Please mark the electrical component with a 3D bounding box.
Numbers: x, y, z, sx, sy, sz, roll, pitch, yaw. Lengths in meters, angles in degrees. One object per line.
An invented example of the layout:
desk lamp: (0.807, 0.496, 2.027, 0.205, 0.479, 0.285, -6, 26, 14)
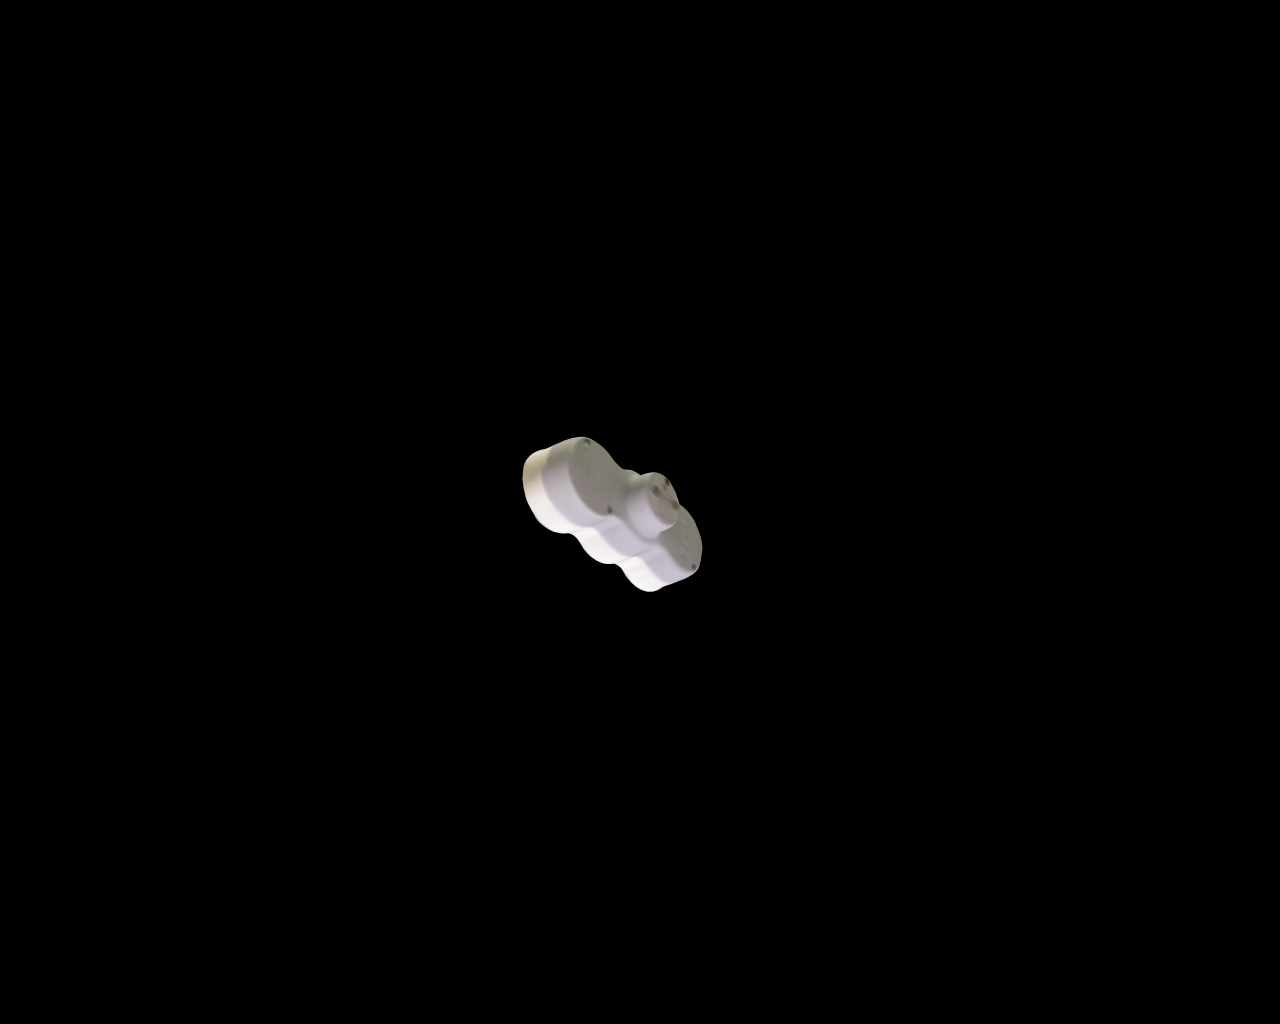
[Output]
electrical component: (0.001, -0.003, 0.650, 0.073, 0.052, 0.138, -22, -39, 30)
